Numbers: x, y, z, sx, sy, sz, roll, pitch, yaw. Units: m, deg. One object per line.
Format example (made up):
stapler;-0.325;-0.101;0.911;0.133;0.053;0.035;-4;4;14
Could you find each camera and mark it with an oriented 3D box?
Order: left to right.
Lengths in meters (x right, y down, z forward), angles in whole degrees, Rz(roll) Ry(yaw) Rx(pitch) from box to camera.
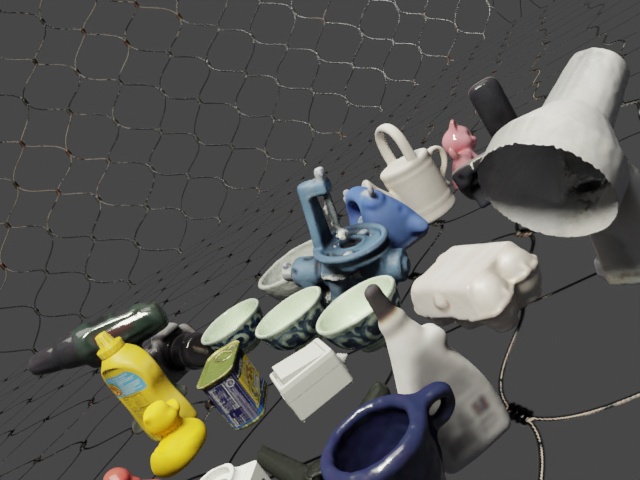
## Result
camera;-0.270;0.213;1.073;0.136;0.101;0.143;-17;22;50

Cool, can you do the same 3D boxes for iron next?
iron;0.089;-0.042;1.041;0.119;0.141;0.258;-36;14;-9

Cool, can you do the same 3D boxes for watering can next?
watering can;0.156;-0.124;1.055;0.173;0.194;0.100;-43;16;-32

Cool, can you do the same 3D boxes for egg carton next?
egg carton;0.176;0.055;0.661;0.107;0.069;0.150;-41;15;-26

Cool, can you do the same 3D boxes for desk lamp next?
desk lamp;0.267;-0.060;0.541;0.204;0.214;0.117;-41;16;-29

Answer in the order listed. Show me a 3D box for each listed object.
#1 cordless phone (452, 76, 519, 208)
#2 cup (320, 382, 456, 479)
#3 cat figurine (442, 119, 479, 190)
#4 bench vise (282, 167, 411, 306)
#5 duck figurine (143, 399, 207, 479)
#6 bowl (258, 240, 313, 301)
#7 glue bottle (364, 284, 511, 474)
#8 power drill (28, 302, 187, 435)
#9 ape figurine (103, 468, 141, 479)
cordless phone;0.271;-0.161;0.942;0.147;0.185;0.094;-30;14;16
cup;0.071;0.174;0.439;0.118;0.095;0.091;-37;14;-13
cat figurine;0.276;-0.178;1.131;0.067;0.118;0.128;-25;16;32
bench vise;0.007;0.008;0.892;0.207;0.220;0.121;-30;14;16
duck figurine;-0.211;0.265;0.789;0.077;0.086;0.104;-29;15;20
bowl;-0.030;0.067;1.082;0.167;0.075;0.167;-31;14;9
glue bottle;0.086;0.106;0.471;0.078;0.173;0.037;-36;14;-8
power drill;-0.339;0.220;0.976;0.230;0.208;0.075;-36;14;-8
ape figurine;-0.216;0.303;0.658;0.078;0.092;0.076;-43;17;-33
